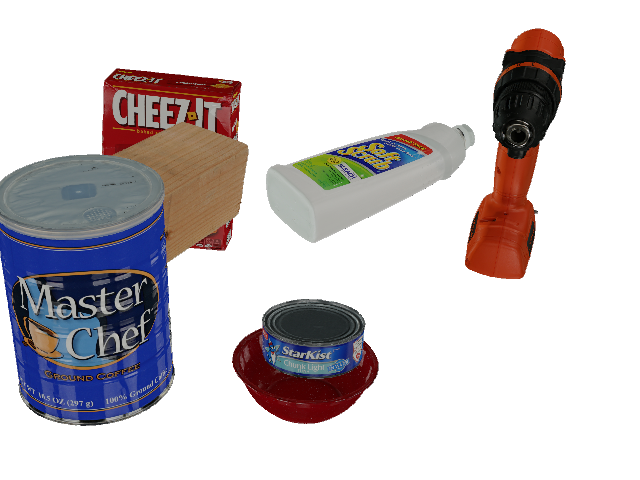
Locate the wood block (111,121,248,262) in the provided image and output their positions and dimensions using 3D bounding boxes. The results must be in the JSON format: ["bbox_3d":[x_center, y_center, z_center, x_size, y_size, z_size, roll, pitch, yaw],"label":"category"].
[{"bbox_3d":[-0.167,-0.044,1.103,0.090,0.091,0.205,21,29,18],"label":"wood block"}]

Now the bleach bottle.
[{"bbox_3d":[0.068,-0.083,1.230,0.250,0.068,0.103,-25,44,-25],"label":"bleach bottle"}]

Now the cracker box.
[{"bbox_3d":[-0.191,-0.100,1.357,0.164,0.214,0.072,6,23,2],"label":"cracker box"}]

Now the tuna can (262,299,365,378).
[{"bbox_3d":[-0.006,0.081,0.890,0.086,0.034,0.086,2,21,-1],"label":"tuna can"}]

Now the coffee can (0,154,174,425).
[{"bbox_3d":[-0.147,0.030,0.675,0.103,0.140,0.103,1,29,-1],"label":"coffee can"}]

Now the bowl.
[{"bbox_3d":[-0.017,0.154,1.187,0.162,0.055,0.162,2,27,-1],"label":"bowl"}]

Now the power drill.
[{"bbox_3d":[0.162,-0.064,0.886,0.057,0.188,0.184,13,33,11],"label":"power drill"}]
